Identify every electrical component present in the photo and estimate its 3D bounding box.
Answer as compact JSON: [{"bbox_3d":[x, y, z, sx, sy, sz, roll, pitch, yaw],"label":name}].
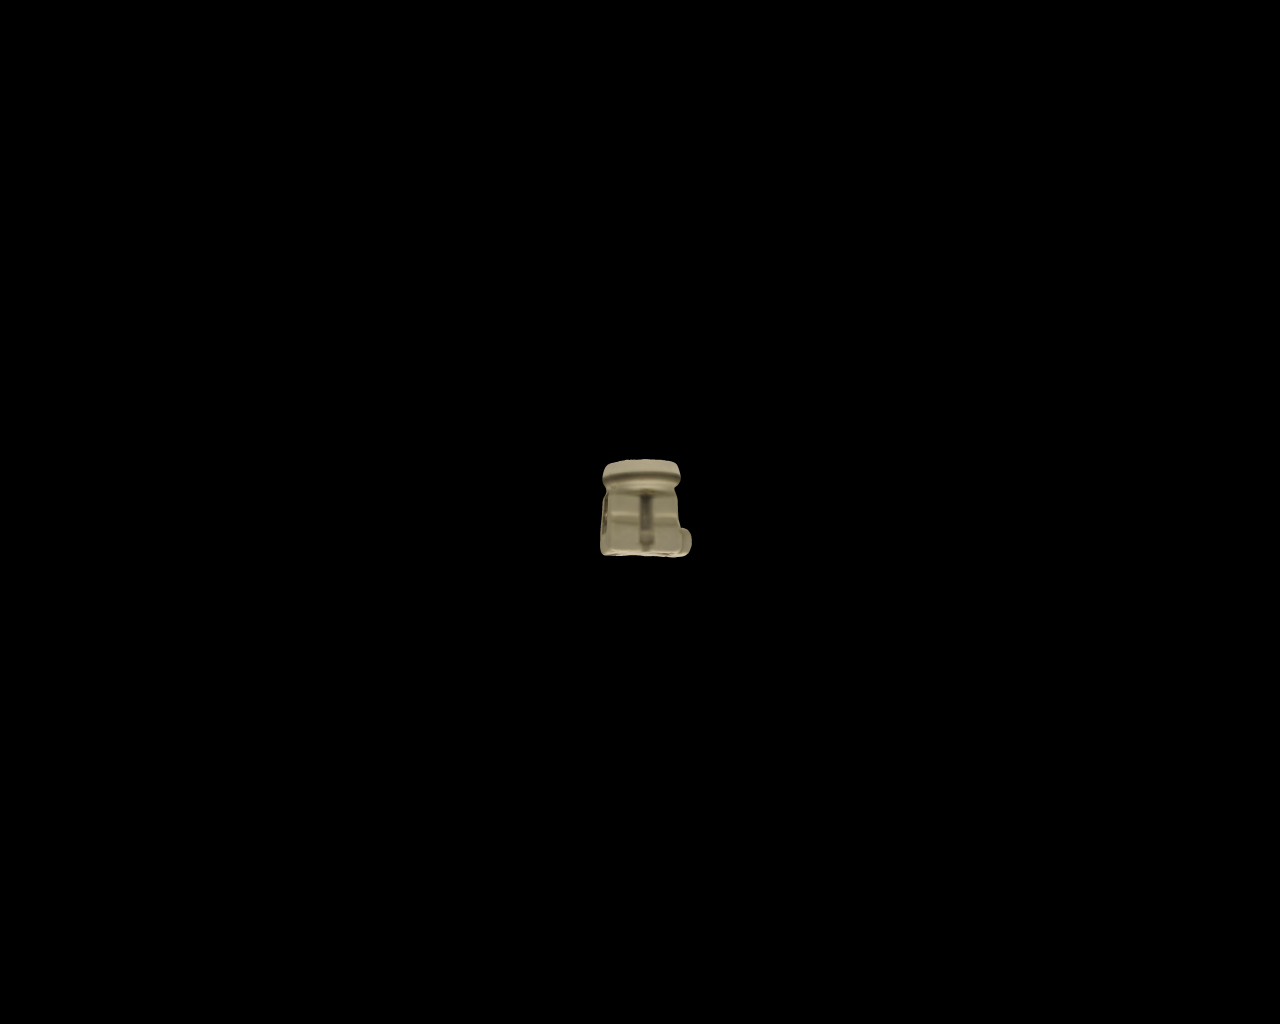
[{"bbox_3d":[0.001,-0.003,0.650,0.066,0.055,0.048,2,-7,-14],"label":"electrical component"}]
